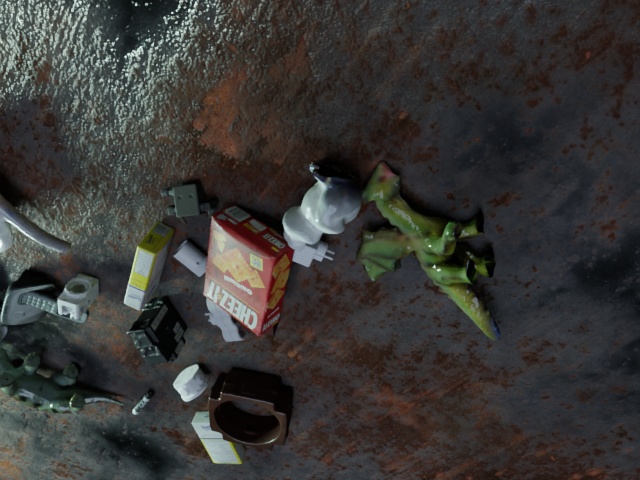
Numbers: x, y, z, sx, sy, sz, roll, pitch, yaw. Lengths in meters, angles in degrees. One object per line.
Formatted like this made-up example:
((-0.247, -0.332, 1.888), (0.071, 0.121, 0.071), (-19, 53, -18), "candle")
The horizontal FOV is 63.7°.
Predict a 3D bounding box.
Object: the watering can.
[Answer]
((-0.691, -0.065, 1.060), (0.347, 0.106, 0.219), (3, 124, 11), "watering can")

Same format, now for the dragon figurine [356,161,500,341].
((0.187, 0.039, 0.968), (0.242, 0.125, 0.403), (-1, 123, 34), "dragon figurine")

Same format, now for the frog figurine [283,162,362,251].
((0.003, -0.045, 0.902), (0.122, 0.139, 0.157), (8, 109, -28), "frog figurine")
